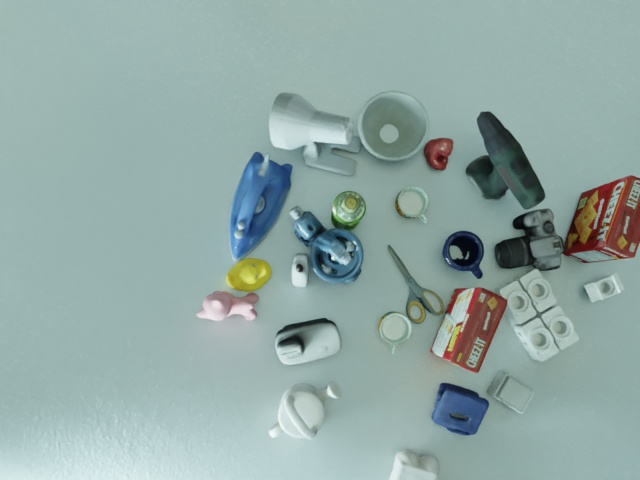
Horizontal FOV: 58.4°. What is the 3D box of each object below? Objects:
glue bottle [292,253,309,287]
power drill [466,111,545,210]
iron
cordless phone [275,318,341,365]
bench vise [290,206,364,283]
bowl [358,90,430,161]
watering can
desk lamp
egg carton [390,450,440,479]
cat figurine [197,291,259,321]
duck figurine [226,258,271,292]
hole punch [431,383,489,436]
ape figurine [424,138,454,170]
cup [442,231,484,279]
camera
[{"bbox_3d":[-0.043,0.064,1.266,0.037,0.173,0.078,3,84,0],"label":"glue bottle"},{"bbox_3d":[0.399,-0.165,1.278,0.075,0.208,0.229,-36,86,-4],"label":"power drill"},{"bbox_3d":[-0.151,-0.076,1.292,0.118,0.141,0.258,20,85,1],"label":"iron"},{"bbox_3d":[-0.027,0.225,1.245,0.147,0.185,0.094,-15,85,-2],"label":"cordless phone"},{"bbox_3d":[0.005,0.015,1.248,0.207,0.219,0.121,29,85,2],"label":"bench vise"},{"bbox_3d":[0.169,-0.261,1.349,0.167,0.074,0.167,0,85,-1],"label":"bowl"},{"bbox_3d":[-0.034,0.365,1.227,0.101,0.194,0.173,32,85,2],"label":"watering can"},{"bbox_3d":[-0.004,-0.237,1.274,0.203,0.213,0.118,13,84,0],"label":"desk lamp"},{"bbox_3d":[0.205,0.548,1.277,0.107,0.069,0.150,15,85,0],"label":"egg carton"},{"bbox_3d":[-0.205,0.148,1.282,0.128,0.117,0.067,1,84,-1],"label":"cat figurine"},{"bbox_3d":[-0.165,0.079,1.306,0.104,0.086,0.077,-16,85,-2],"label":"duck figurine"},{"bbox_3d":[0.314,0.384,1.284,0.108,0.091,0.101,16,85,1],"label":"hole punch"},{"bbox_3d":[0.284,-0.210,1.338,0.078,0.092,0.076,-43,87,-4],"label":"ape figurine"},{"bbox_3d":[0.328,0.039,1.314,0.092,0.095,0.118,-33,86,-4],"label":"cup"},{"bbox_3d":[0.476,0.007,1.317,0.137,0.101,0.143,-11,85,-2],"label":"camera"}]
